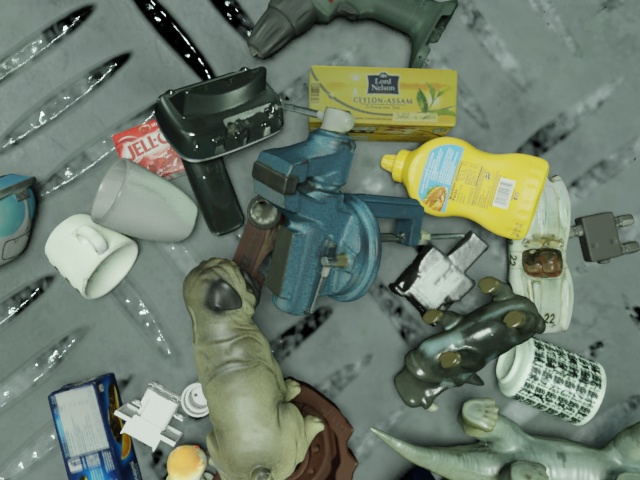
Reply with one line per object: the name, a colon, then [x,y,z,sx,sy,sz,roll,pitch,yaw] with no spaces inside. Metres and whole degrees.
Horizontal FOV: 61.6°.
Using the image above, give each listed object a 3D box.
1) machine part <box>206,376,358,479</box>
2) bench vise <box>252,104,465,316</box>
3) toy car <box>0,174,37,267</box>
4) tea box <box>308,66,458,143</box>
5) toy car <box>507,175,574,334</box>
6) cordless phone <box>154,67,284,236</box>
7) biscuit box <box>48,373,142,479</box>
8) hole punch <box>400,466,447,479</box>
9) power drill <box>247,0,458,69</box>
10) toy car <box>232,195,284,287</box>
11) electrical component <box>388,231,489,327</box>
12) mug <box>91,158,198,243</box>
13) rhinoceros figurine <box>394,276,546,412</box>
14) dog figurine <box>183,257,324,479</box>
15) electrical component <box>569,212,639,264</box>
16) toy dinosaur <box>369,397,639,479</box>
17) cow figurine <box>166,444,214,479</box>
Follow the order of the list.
machine part: [-0.044,0.254,0.647,0.179,0.056,0.179,0,85,-2]
bench vise: [0.036,-0.028,0.589,0.240,0.129,0.223,1,98,-37]
toy car: [-0.409,-0.012,0.637,0.162,0.109,0.102,-17,106,8]
tea box: [0.070,-0.160,0.648,0.170,0.098,0.068,1,89,-2]
toy car: [0.268,0.014,0.662,0.074,0.056,0.201,-1,88,0]
cordless phone: [-0.104,-0.107,0.659,0.146,0.089,0.184,-28,112,-29]
biscuit box: [-0.260,0.267,0.642,0.059,0.063,0.202,-15,88,-2]
hole punch: [0.096,0.320,0.616,0.092,0.116,0.142,40,90,-5]
power drill: [0.050,-0.278,0.669,0.207,0.086,0.232,31,85,8]
toy car: [-0.087,0.032,0.638,0.053,0.089,0.202,21,90,-9]
electrical component: [0.151,0.040,0.664,0.075,0.048,0.119,40,87,0]
mug: [-0.210,-0.033,0.643,0.107,0.109,0.081,27,52,-35]
rhinoceros figurine: [0.166,0.125,0.627,0.190,0.112,0.073,-38,49,12]
dog figurine: [-0.083,0.127,0.524,0.121,0.172,0.190,-23,117,-13]
electrical component: [0.354,-0.001,0.681,0.094,0.021,0.063,-11,88,-2]
toy dinosaur: [0.264,0.274,0.616,0.405,0.191,0.131,8,46,16]
cow figurine: [-0.163,0.330,0.635,0.068,0.098,0.167,10,68,4]
